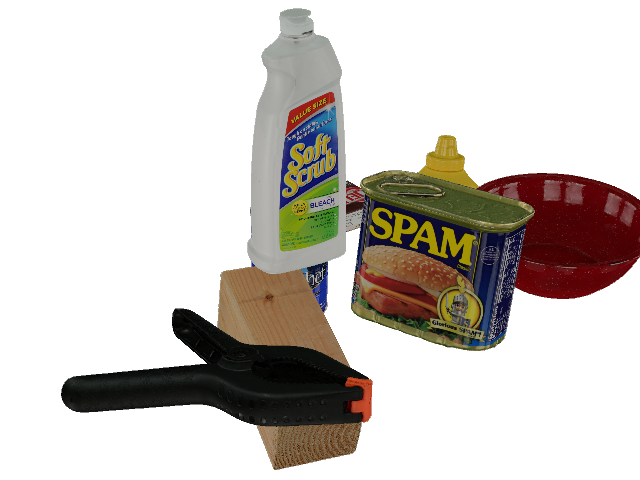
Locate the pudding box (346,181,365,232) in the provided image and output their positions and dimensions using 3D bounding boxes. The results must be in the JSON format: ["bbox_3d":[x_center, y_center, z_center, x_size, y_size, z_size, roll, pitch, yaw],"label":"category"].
[{"bbox_3d":[0.026,-0.048,1.623,0.113,0.039,0.090,-21,34,-30],"label":"pudding box"}]

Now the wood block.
[{"bbox_3d":[-0.035,0.124,1.113,0.090,0.090,0.206,-9,42,-18],"label":"wood block"}]

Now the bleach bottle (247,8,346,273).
[{"bbox_3d":[-0.026,-0.096,1.033,0.102,0.251,0.068,-14,30,-21],"label":"bleach bottle"}]

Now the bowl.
[{"bbox_3d":[0.197,0.002,0.898,0.162,0.055,0.162,0,30,0],"label":"bowl"}]

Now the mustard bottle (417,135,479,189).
[{"bbox_3d":[0.129,-0.019,1.160,0.096,0.192,0.058,-3,19,-19],"label":"mustard bottle"}]

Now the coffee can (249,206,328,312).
[{"bbox_3d":[-0.040,0.022,1.390,0.103,0.140,0.103,1,26,-1],"label":"coffee can"}]

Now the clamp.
[{"bbox_3d":[-0.060,0.095,0.784,0.210,0.036,0.164,5,19,15],"label":"clamp"}]

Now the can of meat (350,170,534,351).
[{"bbox_3d":[0.070,0.012,0.645,0.102,0.084,0.057,18,23,29],"label":"can of meat"}]
